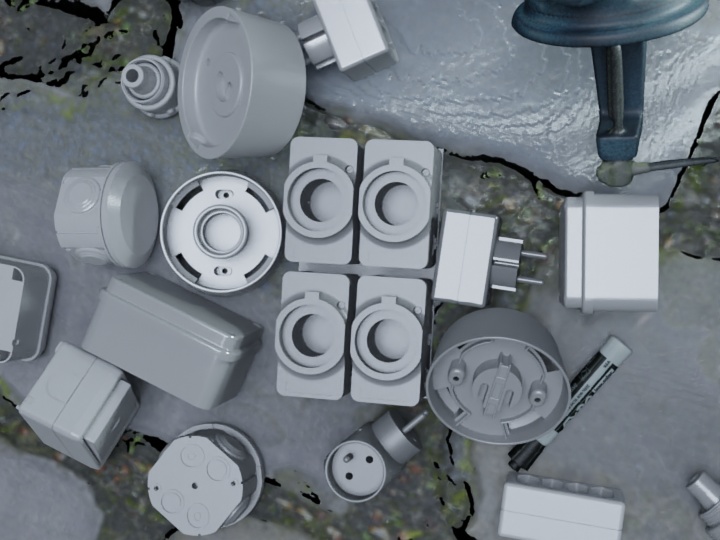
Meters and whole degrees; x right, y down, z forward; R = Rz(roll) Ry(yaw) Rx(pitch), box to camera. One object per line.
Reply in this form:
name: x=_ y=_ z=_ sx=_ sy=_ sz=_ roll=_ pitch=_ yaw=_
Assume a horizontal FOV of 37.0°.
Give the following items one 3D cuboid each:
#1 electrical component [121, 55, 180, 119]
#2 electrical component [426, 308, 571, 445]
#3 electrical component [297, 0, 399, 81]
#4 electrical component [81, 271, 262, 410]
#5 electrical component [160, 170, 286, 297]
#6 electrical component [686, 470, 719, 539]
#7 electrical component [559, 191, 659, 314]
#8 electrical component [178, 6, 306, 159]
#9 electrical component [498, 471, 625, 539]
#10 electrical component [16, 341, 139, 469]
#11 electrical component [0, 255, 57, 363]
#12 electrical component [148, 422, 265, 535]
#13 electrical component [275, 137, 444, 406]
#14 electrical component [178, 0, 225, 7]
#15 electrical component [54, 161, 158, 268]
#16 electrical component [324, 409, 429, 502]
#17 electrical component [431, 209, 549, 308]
electrical component: x=-0.160 y=-0.141 z=0.813 sx=0.048 sy=0.062 sz=0.048 roll=0 pitch=90 yaw=11
electrical component: x=0.096 y=0.076 z=0.752 sx=0.099 sy=0.064 sz=0.099 roll=3 pitch=114 yaw=7
electrical component: x=-0.021 y=-0.172 z=0.793 sx=0.077 sy=0.047 sz=0.065 roll=-22 pitch=86 yaw=11
electrical component: x=-0.138 y=0.050 z=0.802 sx=0.113 sy=0.078 sz=0.057 roll=25 pitch=98 yaw=10
electrical component: x=-0.104 y=-0.028 z=0.814 sx=0.099 sy=0.064 sz=0.099 roll=0 pitch=91 yaw=-2
electrical component: x=0.254 y=0.166 z=0.742 sx=0.062 sy=0.043 sz=0.043 roll=44 pitch=98 yaw=9
electrical component: x=0.165 y=-0.011 z=0.724 sx=0.057 sy=0.113 sz=0.078 roll=1 pitch=90 yaw=9
electrical component: x=-0.081 y=-0.133 z=0.782 sx=0.108 sy=0.060 sz=0.108 roll=0 pitch=89 yaw=53
electrical component: x=0.140 y=0.190 z=0.763 sx=0.083 sy=0.047 sz=0.075 roll=8 pitch=91 yaw=11
electrical component: x=-0.206 y=0.107 z=0.812 sx=0.061 sy=0.096 sz=0.061 roll=25 pitch=66 yaw=10
electrical component: x=-0.304 y=0.025 z=0.845 sx=0.113 sy=0.057 sz=0.078 roll=11 pitch=92 yaw=11
electrical component: x=-0.116 y=0.158 z=0.812 sx=0.080 sy=0.051 sz=0.080 roll=0 pitch=90 yaw=11
electrical component: x=0.000 y=0.000 z=0.783 sx=0.105 sy=0.060 sz=0.186 roll=3 pitch=91 yaw=11
electrical component: x=-0.126 y=-0.241 z=0.811 sx=0.080 sy=0.051 sz=0.080 roll=0 pitch=90 yaw=11
electrical component: x=-0.189 y=-0.042 z=0.811 sx=0.051 sy=0.080 sz=0.080 roll=1 pitch=91 yaw=16
electrical component: x=0.018 y=0.127 z=0.772 sx=0.079 sy=0.077 sz=0.043 roll=-40 pitch=83 yaw=9
electrical component: x=0.096 y=-0.006 z=0.771 sx=0.077 sy=0.047 sz=0.065 roll=9 pitch=92 yaw=11
